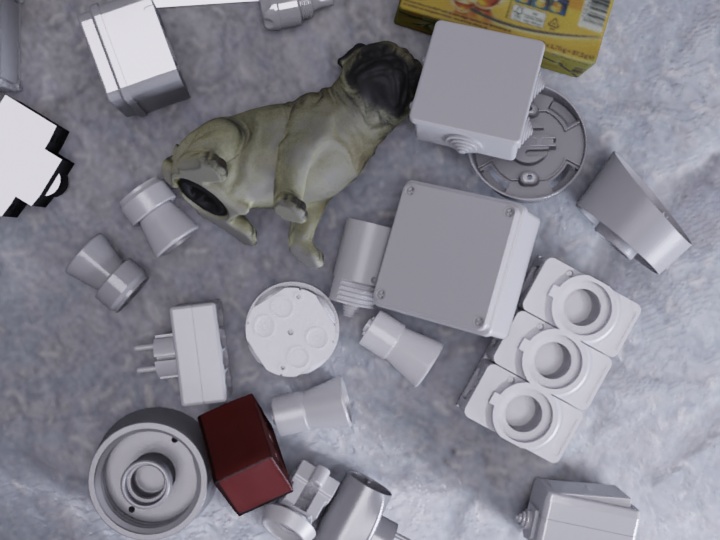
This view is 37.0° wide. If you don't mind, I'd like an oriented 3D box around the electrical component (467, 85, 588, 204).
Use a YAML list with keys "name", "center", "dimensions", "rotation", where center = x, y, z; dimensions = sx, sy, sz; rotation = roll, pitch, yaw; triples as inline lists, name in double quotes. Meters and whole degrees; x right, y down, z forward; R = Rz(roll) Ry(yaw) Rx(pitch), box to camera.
- name: "electrical component"
  center: [0.140, -0.104, 0.900]
  dimensions: [0.099, 0.064, 0.099]
  rotation: [-1, 84, 9]

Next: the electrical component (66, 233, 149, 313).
- name: "electrical component"
  center: [-0.212, 0.003, 0.904]
  dimensions: [0.055, 0.045, 0.045]
  rotation: [41, 90, -3]

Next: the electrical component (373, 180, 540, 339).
- name: "electrical component"
  center: [0.079, -0.008, 0.884]
  dimensions: [0.109, 0.056, 0.108]
  rotation: [15, 88, 28]

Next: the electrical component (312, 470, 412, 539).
- name: "electrical component"
  center: [0.006, 0.223, 0.916]
  dimensions: [0.079, 0.044, 0.077]
  rotation: [28, 90, -2]

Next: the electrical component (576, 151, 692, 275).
- name: "electrical component"
  center: [0.230, -0.045, 0.892]
  dimensions: [0.099, 0.099, 0.064]
  rotation: [41, 96, -2]

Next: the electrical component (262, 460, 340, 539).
- name: "electrical component"
  center: [-0.051, 0.198, 0.902]
  dimensions: [0.048, 0.066, 0.055]
  rotation: [33, 57, -2]

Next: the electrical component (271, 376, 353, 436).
- name: "electrical component"
  center: [-0.043, 0.118, 0.915]
  dimensions: [0.065, 0.044, 0.044]
  rotation: [-13, 92, 4]

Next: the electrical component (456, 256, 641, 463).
- name: "electrical component"
  center: [0.159, 0.074, 0.908]
  dimensions: [0.089, 0.062, 0.150]
  rotation: [29, 91, -2]

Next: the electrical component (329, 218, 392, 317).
- name: "electrical component"
  center: [0.000, 0.000, 0.911]
  dimensions: [0.043, 0.043, 0.081]
  rotation: [14, 91, -2]

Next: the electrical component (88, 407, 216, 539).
- name: "electrical component"
  center: [-0.175, 0.173, 0.902]
  dimensions: [0.108, 0.060, 0.108]
  rotation: [0, 92, -1]

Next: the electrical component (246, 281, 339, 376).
- name: "electrical component"
  center: [-0.057, 0.050, 0.907]
  dimensions: [0.080, 0.051, 0.080]
  rotation: [0, 92, -1]

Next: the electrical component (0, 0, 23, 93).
- name: "electrical component"
  center: [-0.317, -0.198, 0.888]
  dimensions: [0.061, 0.062, 0.096]
  rotation: [1, 92, -2]

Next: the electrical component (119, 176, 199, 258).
- name: "electrical component"
  center: [-0.169, -0.045, 0.904]
  dimensions: [0.045, 0.045, 0.055]
  rotation: [-36, 92, 0]

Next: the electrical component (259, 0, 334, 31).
- name: "electrical component"
  center: [-0.053, -0.223, 0.908]
  dimensions: [0.061, 0.035, 0.035]
  rotation: [-12, 92, -4]

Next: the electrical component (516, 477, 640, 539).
- name: "electrical component"
  center: [0.181, 0.210, 0.912]
  dimensions: [0.096, 0.062, 0.061]
  rotation: [12, 91, -2]

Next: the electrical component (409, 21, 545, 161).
- name: "electrical component"
  center: [0.093, -0.141, 0.855]
  dimensions: [0.100, 0.048, 0.099]
  rotation: [14, 77, 9]

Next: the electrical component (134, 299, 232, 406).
- name: "electrical component"
  center: [-0.152, 0.071, 0.907]
  dimensions: [0.076, 0.047, 0.083]
  rotation: [-7, 92, 0]

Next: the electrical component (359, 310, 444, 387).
- name: "electrical component"
  center: [0.033, 0.064, 0.916]
  dimensions: [0.065, 0.044, 0.044]
  rotation: [33, 90, 3]

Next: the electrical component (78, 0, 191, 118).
- name: "electrical component"
  center: [-0.180, -0.171, 0.867]
  dimensions: [0.057, 0.113, 0.078]
  rotation: [-20, 92, -4]
